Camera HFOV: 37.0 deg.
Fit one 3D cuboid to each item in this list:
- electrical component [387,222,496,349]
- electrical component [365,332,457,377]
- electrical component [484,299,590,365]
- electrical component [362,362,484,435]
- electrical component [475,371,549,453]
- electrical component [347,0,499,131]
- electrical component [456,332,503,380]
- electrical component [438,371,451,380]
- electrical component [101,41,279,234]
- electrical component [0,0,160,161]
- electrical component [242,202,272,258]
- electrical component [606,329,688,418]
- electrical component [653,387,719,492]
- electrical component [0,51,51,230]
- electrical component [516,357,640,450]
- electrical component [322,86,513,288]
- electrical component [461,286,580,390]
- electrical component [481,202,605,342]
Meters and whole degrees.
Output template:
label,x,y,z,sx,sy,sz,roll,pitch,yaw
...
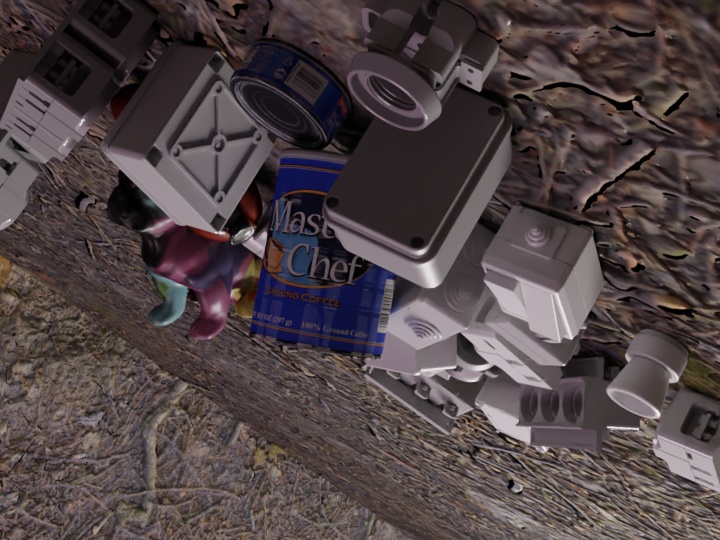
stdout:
label,x,y,z,sx,sy,sz,roll,pitch,yaw
electrical component,0.061,0.009,0.836,0.048,0.099,0.100,32,154,-13
electrical component,0.047,0.047,0.989,0.048,0.099,0.100,-2,-177,-30
electrical component,0.151,0.039,0.854,0.066,0.047,0.077,37,164,-16
electrical component,0.072,0.115,1.197,0.121,0.078,0.063,36,142,-15
electrical component,0.168,0.137,1.090,0.062,0.061,0.096,21,161,34
electrical component,0.029,-0.115,0.599,0.078,0.057,0.058,29,164,12
electrical component,0.105,0.068,1.011,0.078,0.058,0.057,32,167,3
electrical component,0.070,0.072,1.114,0.077,0.043,0.079,29,163,10
electrical component,-0.130,-0.103,0.844,0.056,0.108,0.108,16,158,37
electrical component,-0.229,-0.156,0.873,0.060,0.105,0.186,37,164,-16
electrical component,-0.059,-0.030,1.031,0.074,0.052,0.138,36,164,-15
electrical component,0.222,0.079,0.827,0.045,0.055,0.045,29,164,9
electrical component,0.285,0.142,0.907,0.056,0.050,0.089,21,161,33
electrical component,-0.353,-0.122,1.061,0.105,0.186,0.060,17,158,42
electrical component,0.197,0.122,0.973,0.063,0.078,0.121,6,171,-18
electrical component,0.037,-0.057,0.660,0.078,0.113,0.057,26,166,20
electrical component,0.136,0.058,0.933,0.089,0.050,0.056,41,162,-28
electrical component,0.128,0.001,0.759,0.062,0.061,0.096,23,162,29
